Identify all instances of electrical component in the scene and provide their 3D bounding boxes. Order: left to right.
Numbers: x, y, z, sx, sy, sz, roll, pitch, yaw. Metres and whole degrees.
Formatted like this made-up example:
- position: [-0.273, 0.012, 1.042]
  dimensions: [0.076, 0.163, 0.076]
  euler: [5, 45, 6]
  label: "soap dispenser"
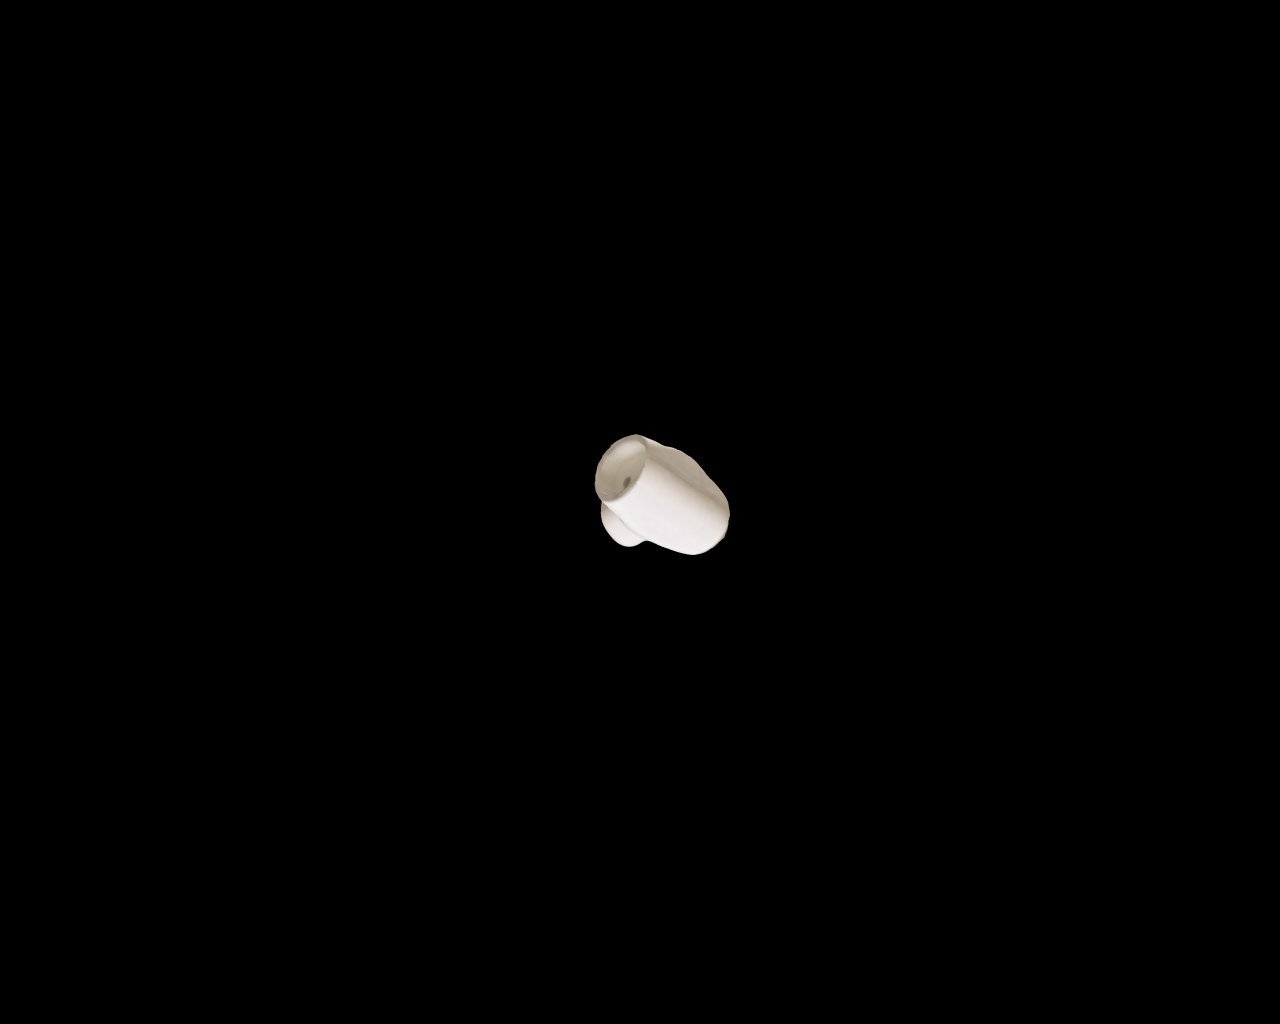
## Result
- position: [0.001, -0.003, 0.650]
  dimensions: [0.079, 0.044, 0.077]
  euler: [-27, -44, 33]
  label: "electrical component"
